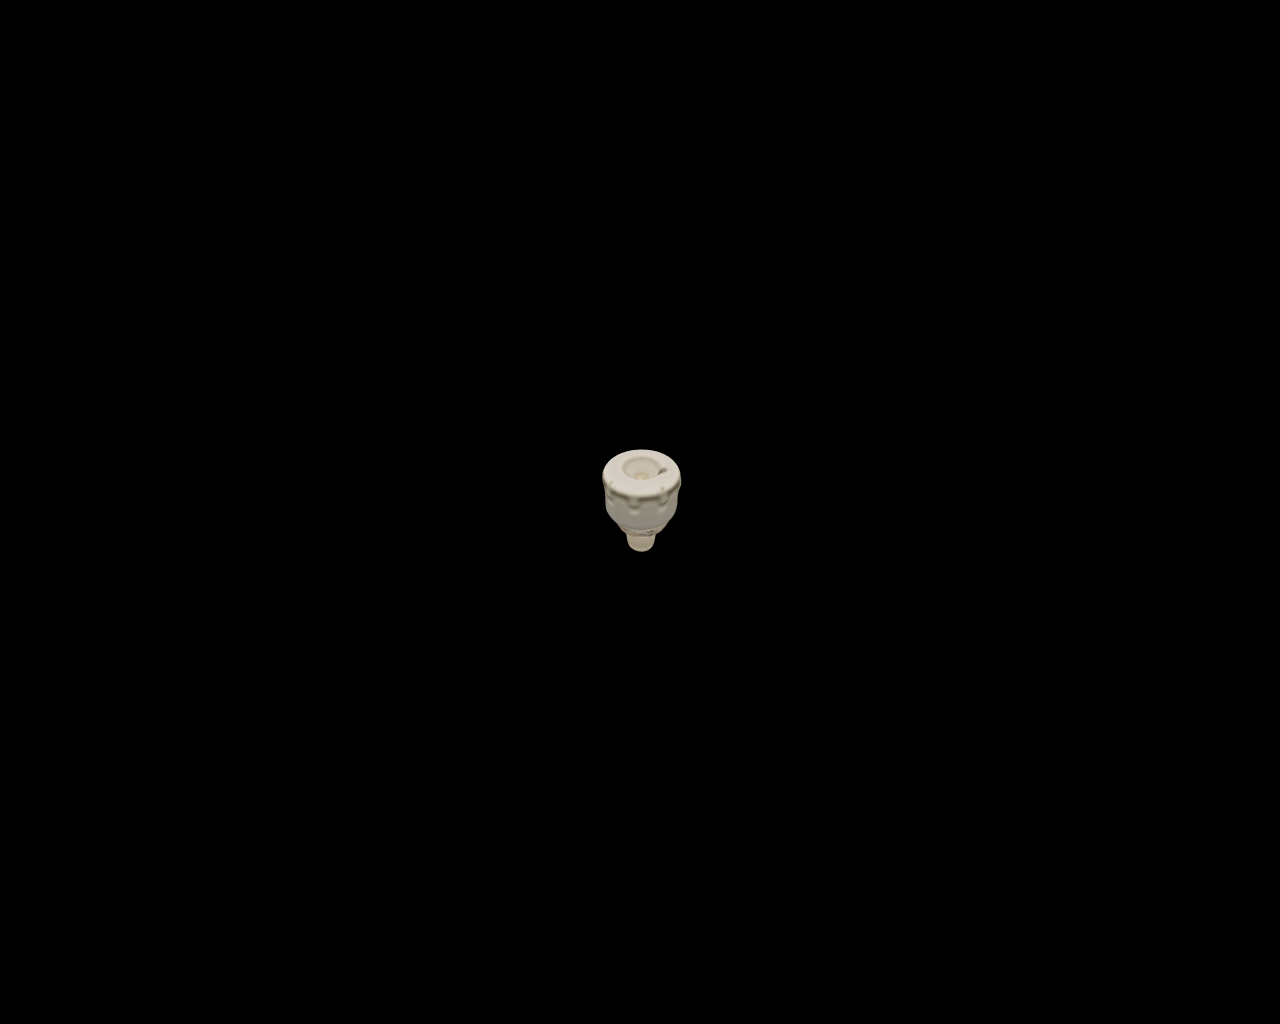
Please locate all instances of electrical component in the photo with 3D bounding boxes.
[{"bbox_3d":[0.001,-0.003,0.650,0.048,0.062,0.048,0,38,0],"label":"electrical component"}]
